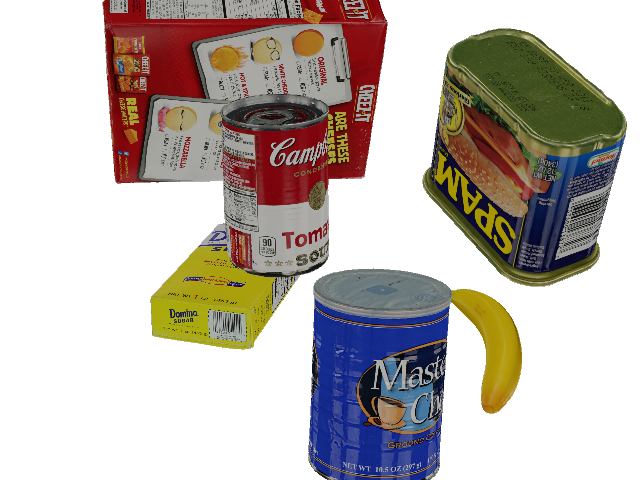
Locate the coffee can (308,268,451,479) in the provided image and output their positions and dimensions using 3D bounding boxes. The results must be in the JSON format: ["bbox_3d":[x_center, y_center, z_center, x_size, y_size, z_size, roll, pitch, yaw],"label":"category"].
[{"bbox_3d":[0.043,0.102,0.807,0.103,0.140,0.103,2,15,-1],"label":"coffee can"}]

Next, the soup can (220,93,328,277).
[{"bbox_3d":[-0.028,-0.035,0.683,0.068,0.102,0.068,-1,23,0],"label":"soup can"}]

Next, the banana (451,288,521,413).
[{"bbox_3d":[0.179,0.108,1.138,0.069,0.037,0.198,-24,35,4],"label":"banana"}]

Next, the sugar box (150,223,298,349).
[{"bbox_3d":[-0.080,0.037,0.982,0.093,0.048,0.176,7,26,12],"label":"sugar box"}]

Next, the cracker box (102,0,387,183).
[{"bbox_3d":[-0.064,-0.128,0.868,0.213,0.072,0.164,-2,-43,-9],"label":"cracker box"}]

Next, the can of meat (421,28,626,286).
[{"bbox_3d":[0.098,-0.043,0.522,0.057,0.084,0.102,-18,47,-21],"label":"can of meat"}]
